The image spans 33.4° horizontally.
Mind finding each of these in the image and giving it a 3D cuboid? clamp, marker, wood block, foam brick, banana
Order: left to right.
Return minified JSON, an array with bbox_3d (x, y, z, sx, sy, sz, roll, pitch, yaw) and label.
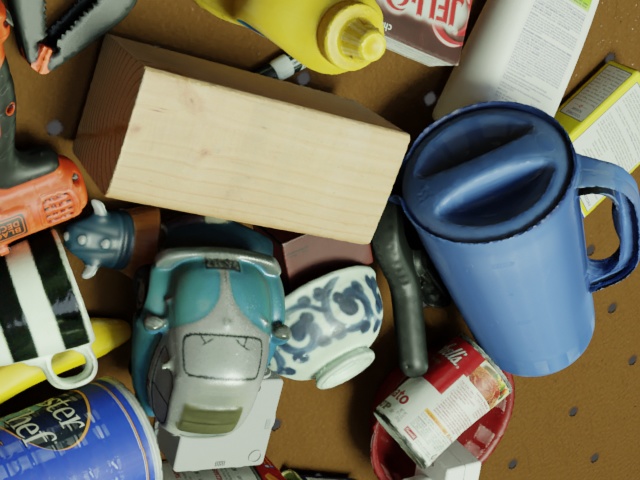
[{"bbox_3d":[-0.233,0.107,0.790,0.197,0.037,0.069,-35,155,-8],"label":"banana"},{"bbox_3d":[-0.136,-0.205,0.688,0.164,0.036,0.210,10,110,-33],"label":"clamp"},{"bbox_3d":[-0.054,-0.067,0.750,0.205,0.091,0.090,10,110,-32],"label":"wood block"},{"bbox_3d":[-0.009,-0.142,0.809,0.121,0.020,0.020,-32,126,-14],"label":"marker"},{"bbox_3d":[-0.006,0.001,0.862,0.078,0.051,0.053,-22,122,-21],"label":"foam brick"},{"bbox_3d":[0.071,0.027,0.898,0.039,0.120,0.171,-12,124,20],"label":"clamp"}]

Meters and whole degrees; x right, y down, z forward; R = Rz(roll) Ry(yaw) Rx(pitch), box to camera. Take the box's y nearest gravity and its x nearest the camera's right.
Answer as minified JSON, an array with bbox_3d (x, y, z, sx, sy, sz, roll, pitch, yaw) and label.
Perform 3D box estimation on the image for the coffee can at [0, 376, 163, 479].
[{"bbox_3d":[-0.200,0.170,0.772,0.140,0.103,0.103,-19,123,-37],"label":"coffee can"}]

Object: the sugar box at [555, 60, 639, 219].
[{"bbox_3d":[0.230,-0.070,0.974,0.176,0.048,0.093,-41,128,-3],"label":"sugar box"}]

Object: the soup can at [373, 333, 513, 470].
[{"bbox_3d":[0.105,0.139,0.915,0.102,0.069,0.068,-41,127,-7],"label":"soup can"}]

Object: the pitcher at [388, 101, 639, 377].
[{"bbox_3d":[0.166,0.012,0.865,0.145,0.149,0.242,-39,141,-7],"label":"pitcher"}]

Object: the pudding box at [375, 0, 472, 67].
[{"bbox_3d":[0.065,-0.189,0.803,0.113,0.039,0.090,14,86,-35],"label":"pudding box"}]

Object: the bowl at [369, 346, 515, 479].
[{"bbox_3d":[0.103,0.159,1.004,0.161,0.055,0.162,-13,119,-25],"label":"bowl"}]

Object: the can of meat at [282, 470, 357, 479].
[{"bbox_3d":[-0.006,0.267,0.991,0.083,0.058,0.102,14,106,-38],"label":"can of meat"}]

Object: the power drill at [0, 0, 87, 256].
[{"bbox_3d":[-0.246,-0.058,0.663,0.184,0.057,0.188,-24,139,-22],"label":"power drill"}]

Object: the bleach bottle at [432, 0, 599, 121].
[{"bbox_3d":[0.188,-0.194,0.877,0.102,0.068,0.251,19,100,-37],"label":"bleach bottle"}]

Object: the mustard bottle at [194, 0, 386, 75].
[{"bbox_3d":[-0.014,-0.150,0.692,0.096,0.192,0.058,13,106,-35],"label":"mustard bottle"}]

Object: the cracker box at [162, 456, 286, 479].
[{"bbox_3d":[-0.111,0.247,0.849,0.213,0.164,0.072,-4,113,-30],"label":"cracker box"}]
